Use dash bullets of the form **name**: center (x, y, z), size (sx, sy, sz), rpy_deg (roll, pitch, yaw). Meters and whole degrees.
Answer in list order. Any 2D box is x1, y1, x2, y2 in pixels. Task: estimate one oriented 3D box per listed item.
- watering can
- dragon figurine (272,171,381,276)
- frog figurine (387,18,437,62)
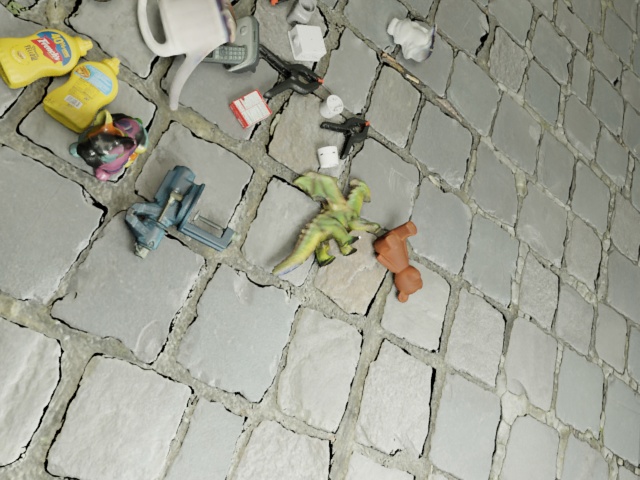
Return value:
- **watering can**: center (-0.305, -0.486, 1.227), size (0.225, 0.103, 0.350), rpy_deg (-16, 81, -8)
- **dragon figurine**: center (0.004, -0.068, 1.354), size (0.414, 0.120, 0.245), rpy_deg (-18, 70, -36)
- **frog figurine**: center (0.298, -0.661, 1.700), size (0.159, 0.121, 0.139), rpy_deg (11, 78, 8)
